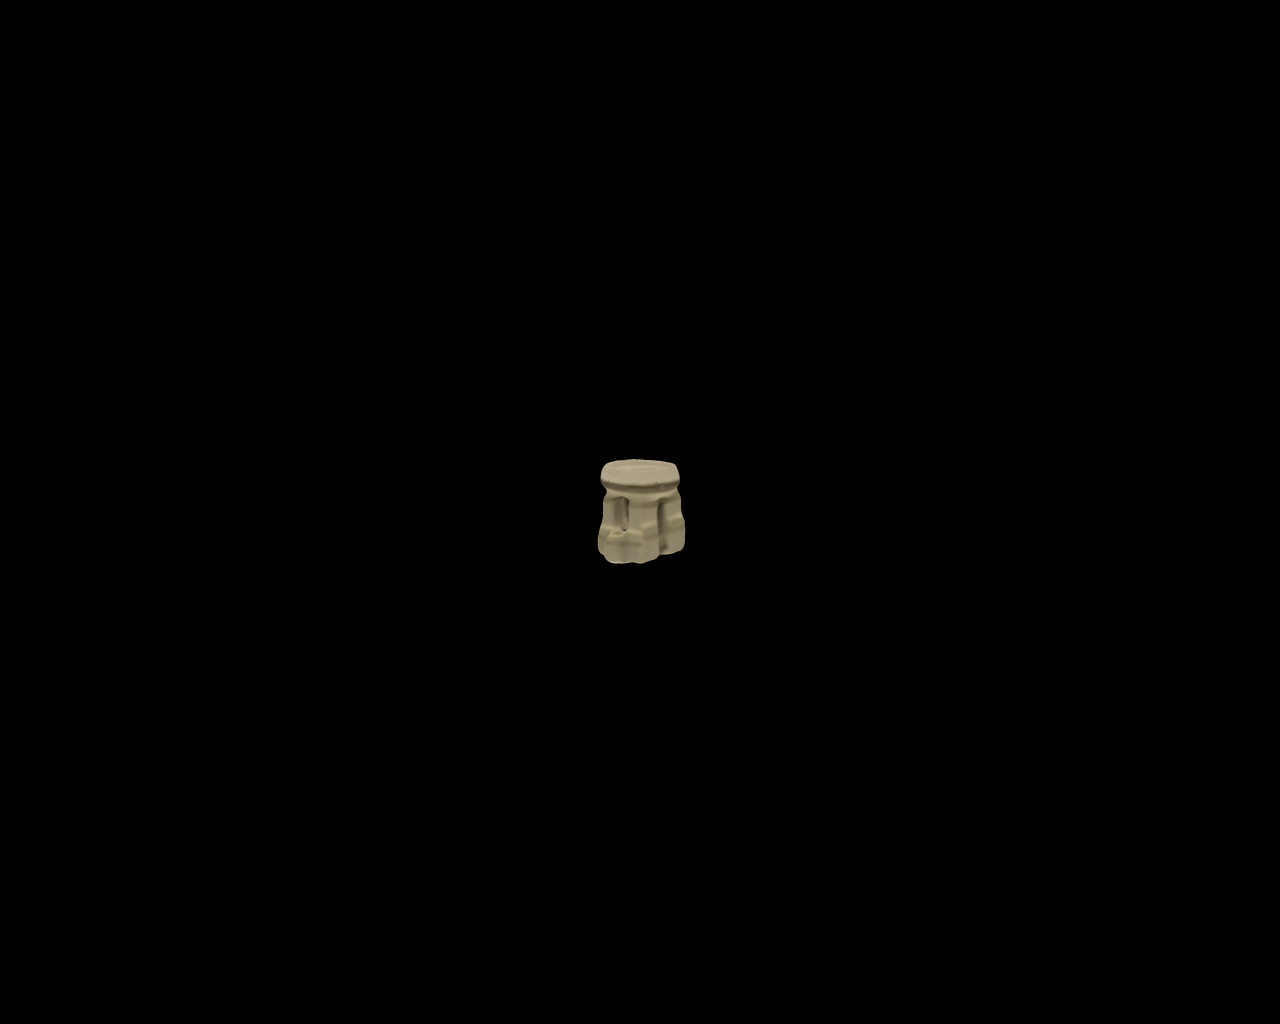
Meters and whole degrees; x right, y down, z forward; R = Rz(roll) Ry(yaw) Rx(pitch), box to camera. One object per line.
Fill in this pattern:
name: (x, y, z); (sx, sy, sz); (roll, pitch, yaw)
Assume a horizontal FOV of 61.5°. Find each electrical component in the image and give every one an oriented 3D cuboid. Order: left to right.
electrical component: (0.001, -0.003, 0.650); (0.048, 0.055, 0.066); (11, 17, 38)
